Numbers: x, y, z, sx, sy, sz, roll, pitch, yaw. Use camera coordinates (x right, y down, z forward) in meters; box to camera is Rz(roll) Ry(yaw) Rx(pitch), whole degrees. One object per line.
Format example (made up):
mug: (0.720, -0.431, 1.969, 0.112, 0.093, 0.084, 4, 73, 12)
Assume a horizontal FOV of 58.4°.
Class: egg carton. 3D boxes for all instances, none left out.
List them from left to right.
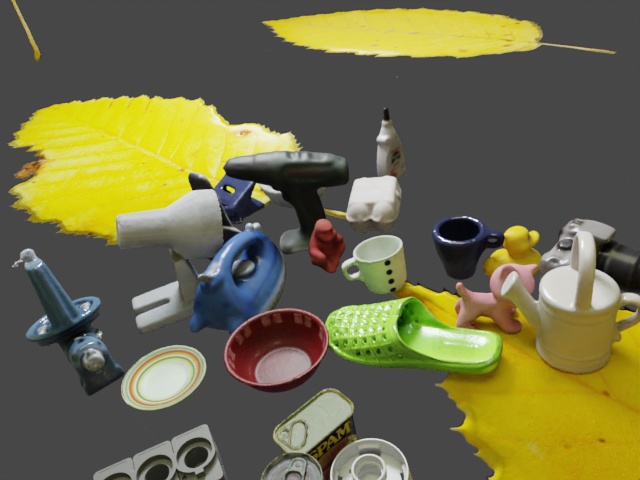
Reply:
egg carton: (0.112, -0.075, 1.173, 0.107, 0.069, 0.150, -3, 35, 12)

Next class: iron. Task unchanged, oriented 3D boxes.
iron: (-0.135, 0.048, 1.000, 0.118, 0.142, 0.258, 4, 37, 21)

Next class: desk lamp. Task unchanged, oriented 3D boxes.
desk lamp: (-0.253, 0.029, 0.997, 0.203, 0.214, 0.117, -21, 35, -14)

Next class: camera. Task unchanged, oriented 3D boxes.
camera: (0.434, 0.034, 0.891, 0.136, 0.101, 0.143, 22, 46, 39)

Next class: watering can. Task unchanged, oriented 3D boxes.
watering can: (0.338, 0.079, 0.770, 0.173, 0.194, 0.101, -10, 34, 2)

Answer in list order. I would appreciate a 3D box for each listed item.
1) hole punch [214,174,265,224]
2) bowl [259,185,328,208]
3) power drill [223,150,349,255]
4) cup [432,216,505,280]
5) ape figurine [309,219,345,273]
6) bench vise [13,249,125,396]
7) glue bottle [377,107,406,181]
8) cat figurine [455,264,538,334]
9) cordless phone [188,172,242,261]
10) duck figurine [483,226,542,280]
hole punch: (-0.192, -0.100, 1.280, 0.101, 0.091, 0.108, -35, 40, -31)
bowl: (-0.050, -0.120, 1.282, 0.167, 0.075, 0.167, -8, 34, 5)
power drill: (-0.052, -0.079, 1.102, 0.229, 0.209, 0.075, -10, 34, 1)
cup: (0.252, 0.019, 0.971, 0.117, 0.095, 0.092, 2, 36, 19)
ape figurine: (0.010, 0.004, 1.067, 0.078, 0.092, 0.076, -27, 37, -21)
bench vise: (-0.386, 0.120, 0.897, 0.206, 0.220, 0.122, 13, 41, 32)
glue bottle: (0.153, -0.212, 1.269, 0.037, 0.173, 0.078, 17, 43, 35)
cat figurine: (0.265, 0.078, 0.860, 0.127, 0.118, 0.067, -6, 34, 8)
cordless phone: (-0.241, -0.065, 1.158, 0.147, 0.185, 0.094, 16, 43, 35)
duck figurine: (0.323, 0.018, 0.960, 0.104, 0.086, 0.077, -17, 34, -9)
